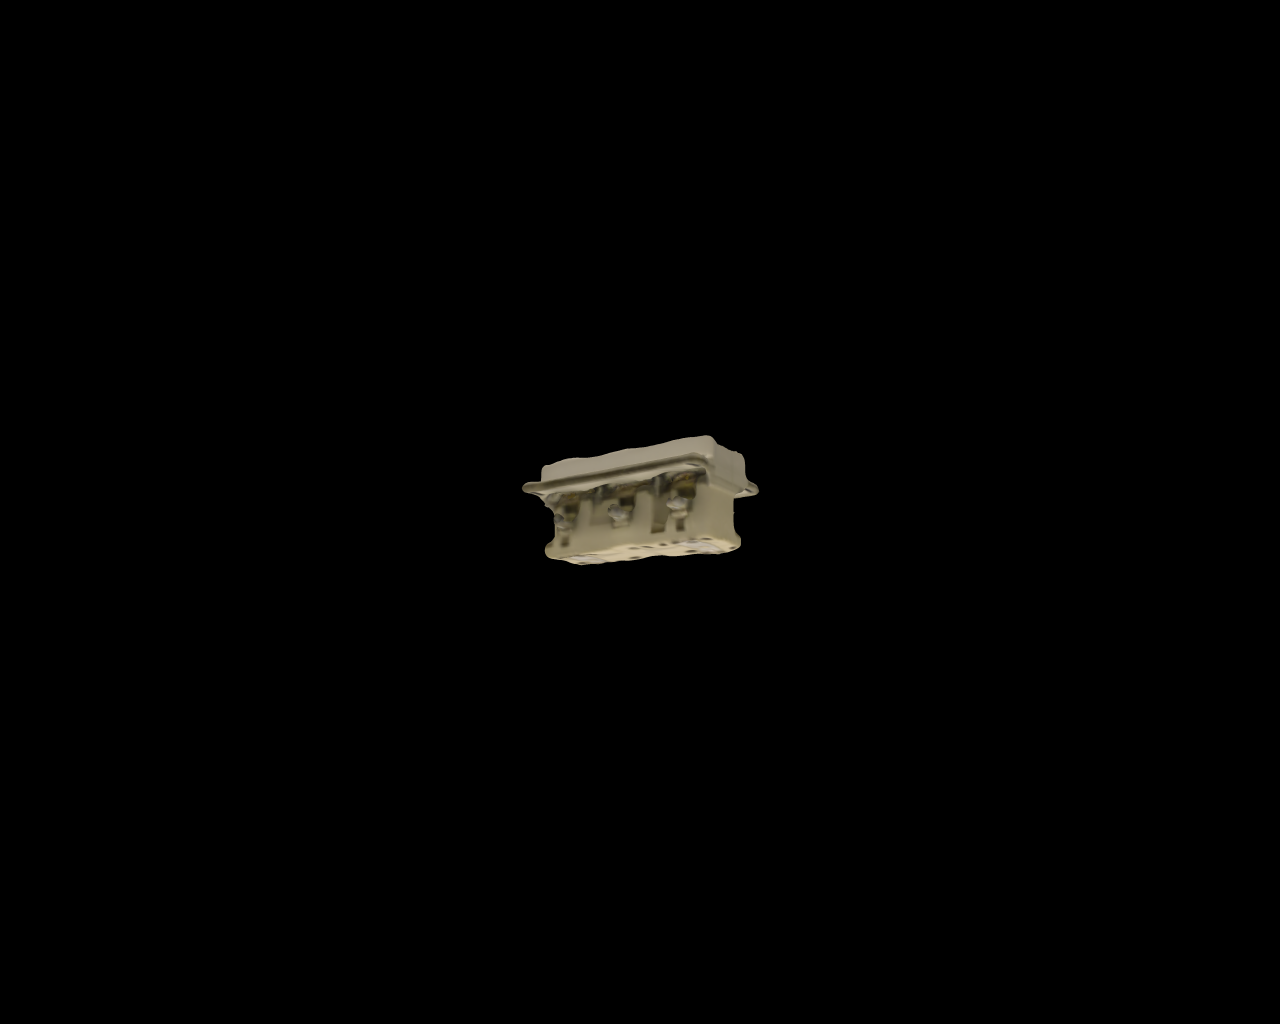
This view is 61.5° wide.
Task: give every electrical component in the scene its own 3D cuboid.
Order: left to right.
[{"bbox_3d":[0.001,-0.003,0.650,0.121,0.063,0.079,-7,-14,30],"label":"electrical component"}]
